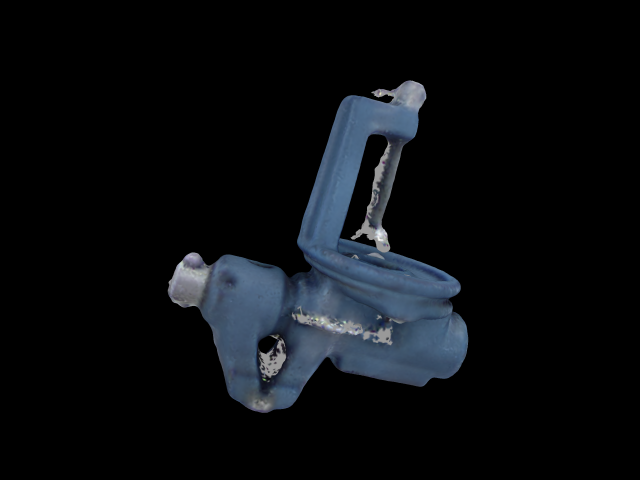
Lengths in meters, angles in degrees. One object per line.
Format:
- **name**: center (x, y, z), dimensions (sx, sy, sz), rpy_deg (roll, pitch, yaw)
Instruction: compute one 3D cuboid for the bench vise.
- **bench vise**: center (0.009, 0.003, 0.390), dimensions (0.208, 0.220, 0.121), rpy_deg (-6, 13, -29)
